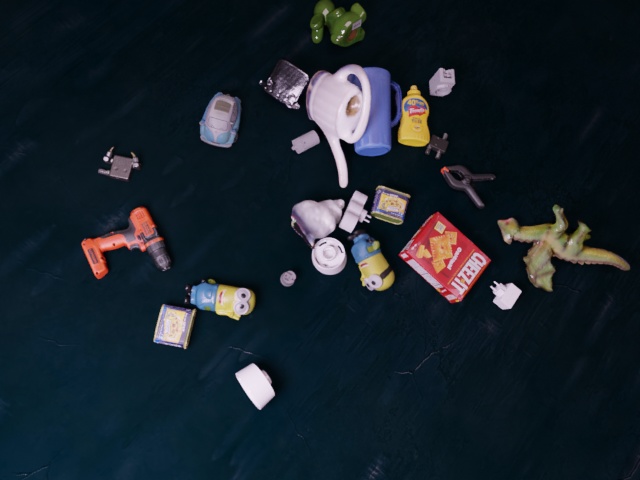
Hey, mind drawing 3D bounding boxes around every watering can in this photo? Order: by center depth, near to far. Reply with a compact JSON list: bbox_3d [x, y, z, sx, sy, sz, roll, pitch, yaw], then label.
[{"bbox_3d":[0.045,-0.341,1.483,0.105,0.340,0.227,-13,39,-38],"label":"watering can"}]

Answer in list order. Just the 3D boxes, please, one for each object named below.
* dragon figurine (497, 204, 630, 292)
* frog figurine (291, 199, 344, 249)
[{"bbox_3d":[0.728,0.046,1.574,0.411,0.122,0.243,38,90,2],"label":"dragon figurine"},{"bbox_3d":[0.004,-0.072,1.427,0.160,0.139,0.120,-37,125,-13],"label":"frog figurine"}]
